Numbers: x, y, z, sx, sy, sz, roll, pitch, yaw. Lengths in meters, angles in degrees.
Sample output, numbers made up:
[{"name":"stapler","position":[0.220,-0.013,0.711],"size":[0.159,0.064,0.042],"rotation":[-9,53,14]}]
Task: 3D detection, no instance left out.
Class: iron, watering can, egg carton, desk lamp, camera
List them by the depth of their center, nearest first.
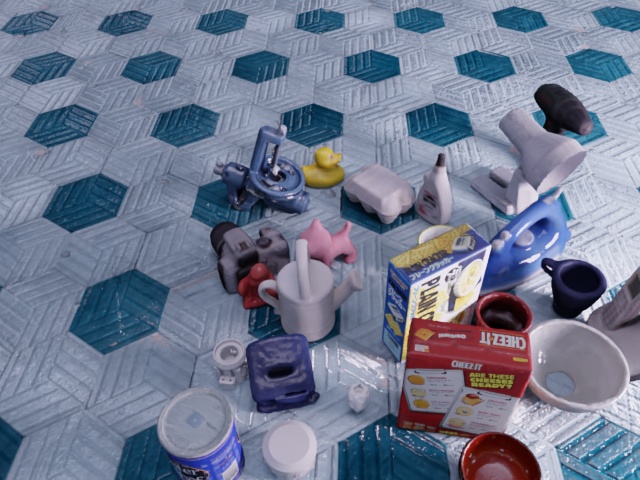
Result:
[{"name":"watering can","position":[-0.017,0.078,0.991],"size":[0.173,0.194,0.100],"rotation":[-17,47,-14]},{"name":"iron","position":[0.377,0.000,1.092],"size":[0.259,0.141,0.118],"rotation":[-32,52,-26]},{"name":"camera","position":[-0.149,0.011,1.127],"size":[0.143,0.101,0.136],"rotation":[-25,49,-21]},{"name":"desk lamp","position":[0.427,-0.155,1.193],"size":[0.118,0.214,0.202],"rotation":[-25,50,-21]},{"name":"egg carton","position":[0.131,-0.104,1.253],"size":[0.107,0.069,0.150],"rotation":[-35,54,-28]}]

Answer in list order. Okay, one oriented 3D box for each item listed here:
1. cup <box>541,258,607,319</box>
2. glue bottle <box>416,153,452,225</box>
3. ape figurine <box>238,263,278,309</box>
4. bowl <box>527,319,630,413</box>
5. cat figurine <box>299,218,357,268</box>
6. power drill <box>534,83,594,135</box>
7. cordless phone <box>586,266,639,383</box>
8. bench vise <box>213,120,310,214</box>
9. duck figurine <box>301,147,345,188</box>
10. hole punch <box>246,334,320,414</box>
[{"name":"cup","position":[0.444,0.090,1.034],"size":[0.092,0.095,0.117],"rotation":[-35,54,-28]},{"name":"glue bottle","position":[0.240,-0.109,1.182],"size":[0.037,0.173,0.078],"rotation":[-36,54,-28]},{"name":"ape figurine","position":[-0.112,0.080,1.064],"size":[0.077,0.092,0.076],"rotation":[22,50,22]},{"name":"bowl","position":[0.400,0.215,0.926],"size":[0.167,0.075,0.167],"rotation":[-1,45,1]},{"name":"cat figurine","position":[0.010,0.004,1.116],"size":[0.128,0.118,0.067],"rotation":[-25,49,-21]},{"name":"power drill","position":[0.526,-0.234,1.272],"size":[0.075,0.209,0.229],"rotation":[-4,45,-1]},{"name":"cordless phone","position":[0.511,0.132,0.926],"size":[0.094,0.185,0.147],"rotation":[1,45,3]},{"name":"bench vise","position":[-0.128,-0.147,1.198],"size":[0.207,0.220,0.121],"rotation":[-3,45,-1]},{"name":"duck figurine","position":[0.005,-0.173,1.314],"size":[0.104,0.086,0.077],"rotation":[-7,46,-5]},{"name":"hole punch","position":[-0.061,0.216,0.928],"size":[0.109,0.091,0.101],"rotation":[-9,46,-7]}]
